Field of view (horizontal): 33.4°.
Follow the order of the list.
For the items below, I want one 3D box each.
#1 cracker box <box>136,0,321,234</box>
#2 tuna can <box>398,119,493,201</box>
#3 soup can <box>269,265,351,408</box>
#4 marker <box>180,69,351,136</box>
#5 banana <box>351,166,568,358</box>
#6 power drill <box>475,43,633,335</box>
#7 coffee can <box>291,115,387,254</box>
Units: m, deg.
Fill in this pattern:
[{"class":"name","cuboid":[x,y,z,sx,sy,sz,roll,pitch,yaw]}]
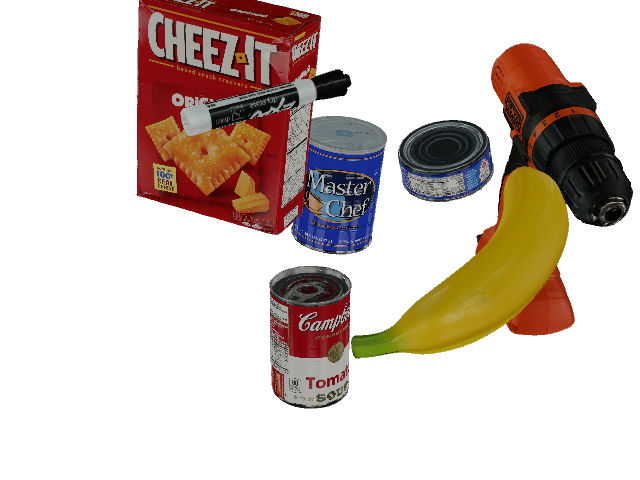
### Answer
[{"class":"cracker box","cuboid":[-0.095,-0.126,1.040,0.164,0.214,0.072,17,33,17]},{"class":"tuna can","cuboid":[0.115,-0.075,0.985,0.086,0.034,0.086,-10,38,8]},{"class":"soup can","cuboid":[-0.009,0.082,0.900,0.068,0.102,0.068,0,25,0]},{"class":"marker","cuboid":[-0.035,-0.094,0.721,0.121,0.020,0.020,-18,6,-20]},{"class":"banana","cuboid":[0.094,0.007,0.575,0.070,0.037,0.197,15,36,32]},{"class":"power drill","cuboid":[0.163,-0.022,0.765,0.057,0.188,0.184,-5,41,-8]},{"class":"coffee can","cuboid":[0.021,-0.069,1.306,0.102,0.140,0.103,5,28,-3]}]
